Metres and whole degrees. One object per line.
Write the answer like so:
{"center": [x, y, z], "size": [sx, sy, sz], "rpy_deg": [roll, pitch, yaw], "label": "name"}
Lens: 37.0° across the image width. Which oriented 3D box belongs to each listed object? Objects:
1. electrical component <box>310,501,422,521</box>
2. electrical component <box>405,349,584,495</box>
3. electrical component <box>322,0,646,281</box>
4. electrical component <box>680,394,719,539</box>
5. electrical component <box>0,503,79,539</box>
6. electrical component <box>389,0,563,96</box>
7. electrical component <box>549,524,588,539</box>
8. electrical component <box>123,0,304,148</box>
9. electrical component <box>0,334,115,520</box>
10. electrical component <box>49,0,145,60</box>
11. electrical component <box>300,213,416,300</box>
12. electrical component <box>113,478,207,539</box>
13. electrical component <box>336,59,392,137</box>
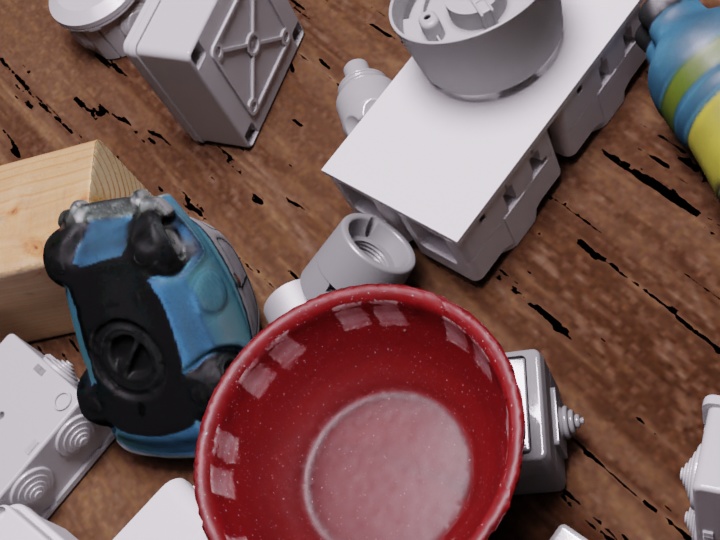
{"center": [0.005, 0.171, 0.538], "size": [0.062, 0.061, 0.096], "rpy_deg": [0, 62, 22], "label": "electrical component"}
{"center": [0.068, 0.081, 0.564], "size": [0.096, 0.061, 0.061], "rpy_deg": [-9, 59, 17], "label": "electrical component"}
{"center": [0.081, -0.096, 0.659], "size": [0.105, 0.060, 0.186], "rpy_deg": [31, 77, 33], "label": "electrical component"}
{"center": [0.195, 0.105, 0.477], "size": [0.100, 0.099, 0.048], "rpy_deg": [7, 52, 25], "label": "electrical component"}
{"center": [-0.200, 0.200, 0.609], "size": [0.078, 0.057, 0.113], "rpy_deg": [27, 75, 32], "label": "electrical component"}
{"center": [0.068, -0.151, 0.618], "size": [0.099, 0.064, 0.099], "rpy_deg": [-10, 59, 17], "label": "electrical component"}
{"center": [0.094, 0.157, 0.501], "size": [0.047, 0.076, 0.065], "rpy_deg": [31, 77, 33], "label": "electrical component"}
{"center": [-0.096, -0.158, 0.738], "size": [0.056, 0.108, 0.108], "rpy_deg": [12, 67, 24], "label": "electrical component"}
{"center": [-0.212, 0.099, 0.676], "size": [0.100, 0.048, 0.099], "rpy_deg": [32, 77, 33], "label": "electrical component"}
{"center": [-0.198, -0.210, 0.844], "size": [0.080, 0.051, 0.080], "rpy_deg": [-10, 59, 17], "label": "electrical component"}
{"center": [0.000, 0.000, 0.631], "size": [0.047, 0.055, 0.055], "rpy_deg": [-55, 48, 31], "label": "electrical component"}
{"center": [-0.102, 0.178, 0.569], "size": [0.113, 0.078, 0.057], "rpy_deg": [-47, 53, -8], "label": "electrical component"}
{"center": [0.005, -0.113, 0.711], "size": [0.043, 0.043, 0.062], "rpy_deg": [-24, 55, 8], "label": "electrical component"}
